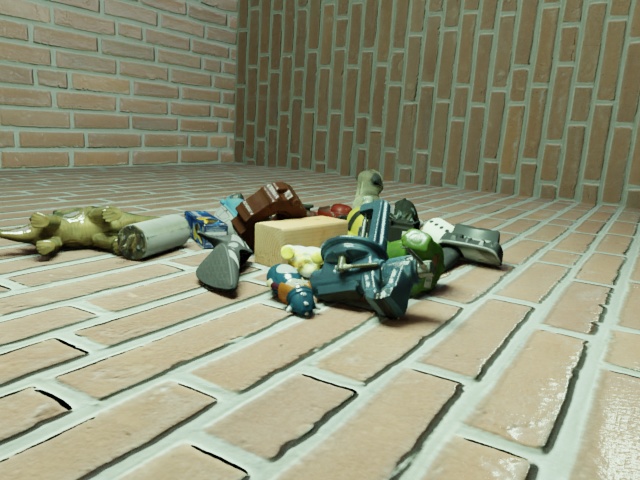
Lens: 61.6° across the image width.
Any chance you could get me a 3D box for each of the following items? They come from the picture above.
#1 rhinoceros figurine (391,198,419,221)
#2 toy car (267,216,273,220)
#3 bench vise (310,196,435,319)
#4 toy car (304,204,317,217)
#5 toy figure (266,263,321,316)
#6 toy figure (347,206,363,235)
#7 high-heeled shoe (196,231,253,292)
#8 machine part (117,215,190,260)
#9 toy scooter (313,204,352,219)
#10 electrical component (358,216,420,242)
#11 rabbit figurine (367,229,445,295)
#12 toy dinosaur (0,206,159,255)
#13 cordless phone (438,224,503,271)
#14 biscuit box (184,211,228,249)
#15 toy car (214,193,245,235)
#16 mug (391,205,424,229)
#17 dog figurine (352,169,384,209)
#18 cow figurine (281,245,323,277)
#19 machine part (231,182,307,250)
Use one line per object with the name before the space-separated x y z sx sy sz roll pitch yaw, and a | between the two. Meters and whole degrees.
rhinoceros figurine | 0.217 -0.037 1.389 0.073 0.111 0.190 3 35 14
toy car | -0.126 -0.039 1.415 0.056 0.073 0.202 -6 15 -26
bench vise | 0.091 0.015 0.921 0.224 0.241 0.128 -20 -46 37
toy car | -0.106 -0.065 1.504 0.202 0.089 0.053 8 9 16
toy figure | -0.049 0.082 0.906 0.064 0.057 0.155 -30 24 -14
toy figure | 0.126 -0.018 1.311 0.082 0.089 0.180 17 17 -27
high-heeled shoe | -0.163 0.054 1.043 0.145 0.086 0.249 31 12 -36
machine part | -0.364 -0.008 1.191 0.079 0.079 0.243 7 13 17
toy scooter | 0.039 -0.062 1.574 0.184 0.075 0.135 -7 15 -30
electrical component | 0.147 0.005 1.185 0.134 0.114 0.058 11 11 25
rabbit figurine | 0.154 0.027 1.063 0.170 0.121 0.159 14 10 32
toy dinosaur | -0.504 -0.032 1.209 0.471 0.105 0.199 0 8 -39
cordless phone | 0.327 0.038 1.221 0.147 0.088 0.184 13 27 31
biscuit box | -0.290 -0.029 1.351 0.063 0.059 0.203 -3 13 -27
toy car | -0.222 -0.048 1.404 0.103 0.109 0.162 -25 32 -15
mug | 0.255 -0.045 1.569 0.109 0.080 0.107 5 22 -26
dog figurine | 0.142 -0.091 1.457 0.121 0.190 0.172 -2 15 -25
cow figurine | 0.008 0.049 1.060 0.168 0.068 0.098 9 7 21
machine part | -0.114 -0.049 1.239 0.179 0.179 0.056 -6 48 -38
